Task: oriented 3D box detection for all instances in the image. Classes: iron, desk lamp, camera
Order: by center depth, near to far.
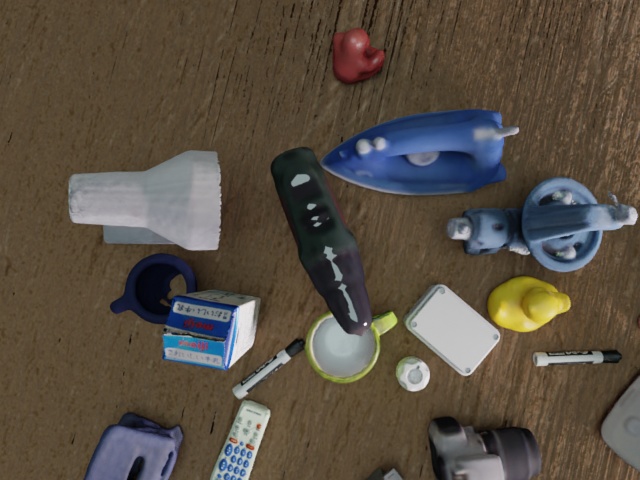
[{"bbox_3d":[-0.208,-0.043,0.723,0.203,0.213,0.118,-1,87,1],"label":"desk lamp"},{"bbox_3d":[0.223,0.310,0.759,0.137,0.101,0.143,-9,87,0],"label":"camera"},{"bbox_3d":[0.127,-0.122,0.760,0.258,0.141,0.119,-5,87,0],"label":"iron"}]

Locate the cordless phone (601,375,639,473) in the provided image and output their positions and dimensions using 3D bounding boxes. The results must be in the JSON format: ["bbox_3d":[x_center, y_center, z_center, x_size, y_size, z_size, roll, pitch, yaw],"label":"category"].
[{"bbox_3d":[0.457,0.241,0.719,0.094,0.185,0.147,38,88,2],"label":"cordless phone"}]

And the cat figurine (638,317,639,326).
[{"bbox_3d":[0.509,0.094,0.759,0.067,0.117,0.128,42,88,3],"label":"cat figurine"}]

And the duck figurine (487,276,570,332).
[{"bbox_3d":[0.285,0.089,0.777,0.104,0.086,0.077,-7,87,0],"label":"duck figurine"}]

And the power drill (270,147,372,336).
[{"bbox_3d":[0.007,0.003,0.721,0.075,0.208,0.230,-23,87,0],"label":"power drill"}]

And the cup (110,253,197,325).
[{"bbox_3d":[-0.216,0.070,0.777,0.118,0.095,0.092,-23,87,-1],"label":"cup"}]

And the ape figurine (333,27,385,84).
[{"bbox_3d":[0.049,-0.262,0.792,0.076,0.092,0.078,-45,88,-1],"label":"ape figurine"}]

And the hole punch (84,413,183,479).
[{"bbox_3d":[-0.249,0.299,0.768,0.101,0.091,0.109,22,88,2],"label":"hole punch"}]

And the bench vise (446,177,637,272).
[{"bbox_3d":[0.275,-0.008,0.714,0.207,0.219,0.121,-20,87,0],"label":"bench vise"}]
